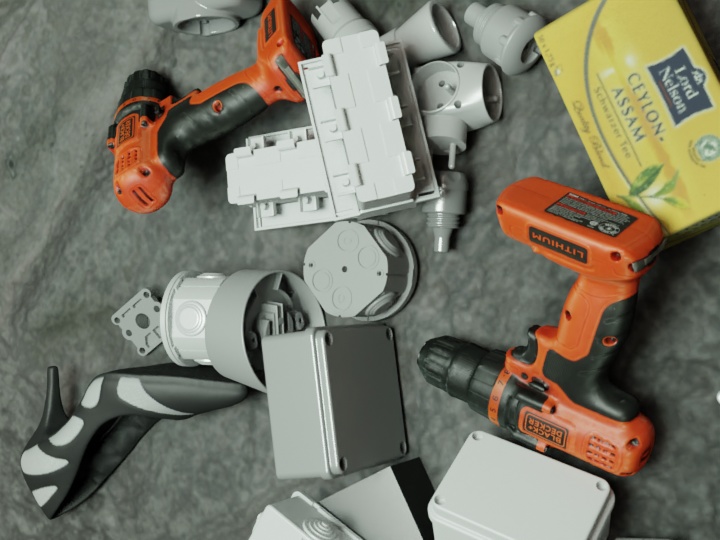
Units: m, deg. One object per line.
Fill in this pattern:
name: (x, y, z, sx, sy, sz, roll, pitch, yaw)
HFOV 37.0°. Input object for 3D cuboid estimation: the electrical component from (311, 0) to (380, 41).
electrical component: (-0.013, -0.192, 0.858, 0.040, 0.040, 0.046, -45, 65, 20)

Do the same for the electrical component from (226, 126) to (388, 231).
electrical component: (-0.042, -0.077, 0.857, 0.121, 0.063, 0.078, -6, 86, 28)

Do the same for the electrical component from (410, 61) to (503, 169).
electrical component: (0.062, -0.112, 0.807, 0.077, 0.044, 0.079, -3, 72, 28)

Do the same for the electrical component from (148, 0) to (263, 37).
electrical component: (-0.132, -0.236, 0.913, 0.095, 0.054, 0.059, -6, 86, 28)

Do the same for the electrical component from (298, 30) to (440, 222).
electrical component: (0.006, -0.104, 0.773, 0.079, 0.063, 0.121, -13, 83, -1)

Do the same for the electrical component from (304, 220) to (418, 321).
electrical component: (0.000, 0.000, 0.840, 0.080, 0.051, 0.080, -1, 88, 28)

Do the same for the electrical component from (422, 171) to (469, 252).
electrical component: (0.064, -0.044, 0.816, 0.035, 0.035, 0.061, 5, 93, 28)

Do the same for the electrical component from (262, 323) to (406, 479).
electrical component: (-0.018, 0.098, 0.815, 0.056, 0.109, 0.108, -10, 84, 30)

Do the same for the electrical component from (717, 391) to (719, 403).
electrical component: (0.276, 0.083, 0.686, 0.096, 0.061, 0.061, -43, 70, 21)

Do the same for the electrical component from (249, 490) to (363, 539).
electrical component: (-0.045, 0.227, 0.800, 0.100, 0.048, 0.099, 34, 104, 25)

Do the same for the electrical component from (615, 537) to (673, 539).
electrical component: (0.183, 0.253, 0.736, 0.074, 0.052, 0.138, -6, 86, 28)

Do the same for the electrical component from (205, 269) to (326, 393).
electrical component: (-0.074, 0.048, 0.853, 0.064, 0.099, 0.099, 9, 93, 34)

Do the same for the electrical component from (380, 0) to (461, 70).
electrical component: (0.039, -0.173, 0.829, 0.065, 0.044, 0.044, -24, 78, 30)

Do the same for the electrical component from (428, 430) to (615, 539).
electrical component: (0.113, 0.171, 0.751, 0.113, 0.078, 0.057, 19, 142, 25)

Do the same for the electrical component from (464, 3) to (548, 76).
electrical component: (0.104, -0.176, 0.793, 0.062, 0.048, 0.048, 41, 107, 31)

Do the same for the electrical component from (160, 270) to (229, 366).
electrical component: (-0.126, 0.040, 0.891, 0.051, 0.080, 0.080, 0, 89, 23)
